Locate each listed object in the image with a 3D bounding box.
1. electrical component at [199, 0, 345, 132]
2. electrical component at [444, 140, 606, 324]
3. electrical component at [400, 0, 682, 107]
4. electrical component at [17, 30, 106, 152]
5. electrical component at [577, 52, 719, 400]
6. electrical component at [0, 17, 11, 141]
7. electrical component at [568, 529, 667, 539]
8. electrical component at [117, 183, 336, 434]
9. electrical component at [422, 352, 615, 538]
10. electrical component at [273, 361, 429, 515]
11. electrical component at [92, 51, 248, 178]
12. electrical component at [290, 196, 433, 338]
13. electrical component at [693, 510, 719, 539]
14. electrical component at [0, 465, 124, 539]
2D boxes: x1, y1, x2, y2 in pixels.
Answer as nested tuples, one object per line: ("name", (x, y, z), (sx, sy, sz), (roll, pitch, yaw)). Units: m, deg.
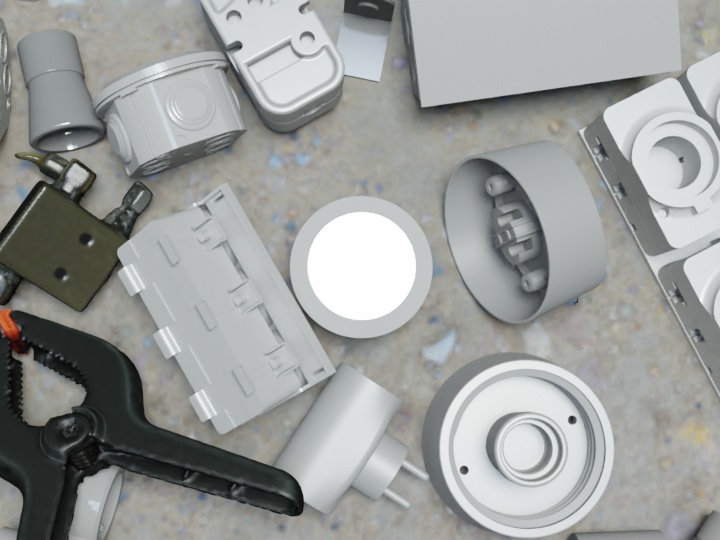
("electrical component", (-0.051, -0.133, 0.630), (0.054, 0.059, 0.095), (-30, 87, -5))
("electrical component", (0.094, -0.023, 0.609), (0.064, 0.099, 0.099), (-19, 86, -10))
("electrical component", (0.101, -0.152, 0.626), (0.150, 0.061, 0.089), (-8, 106, 0))
("electrical component", (-0.178, -0.107, 0.632), (0.044, 0.044, 0.065), (-14, 81, -4))
("electrical component", (0.224, -0.029, 0.631), (0.105, 0.060, 0.186), (-27, 86, -4))
("electrical component", (-0.231, -0.109, 0.611), (0.051, 0.080, 0.080), (2, 85, -8))
("electrical component", (0.134, 0.172, 0.617), (0.081, 0.043, 0.043), (-1, 85, -2))
("electrical component", (-0.079, 0.025, 0.606), (0.079, 0.063, 0.121), (-33, 86, 36))
("electrical component", (0.092, 0.100, 0.613), (0.108, 0.060, 0.108), (0, 85, -2))
("electrical component", (0.001, 0.106, 0.618), (0.079, 0.043, 0.077), (34, 84, 1))
("electrical component", (-0.107, -0.089, 0.614), (0.080, 0.080, 0.051), (-22, 91, -4))
("electrical component", (0.000, 0.000, 0.624), (0.080, 0.051, 0.080), (0, 85, -2))
("electrical component", (0.211, 0.174, 0.615), (0.055, 0.055, 0.047), (39, 88, 1))
("electrical component", (-0.187, 0.166, 0.600), (0.074, 0.052, 0.138), (15, 84, -1))
